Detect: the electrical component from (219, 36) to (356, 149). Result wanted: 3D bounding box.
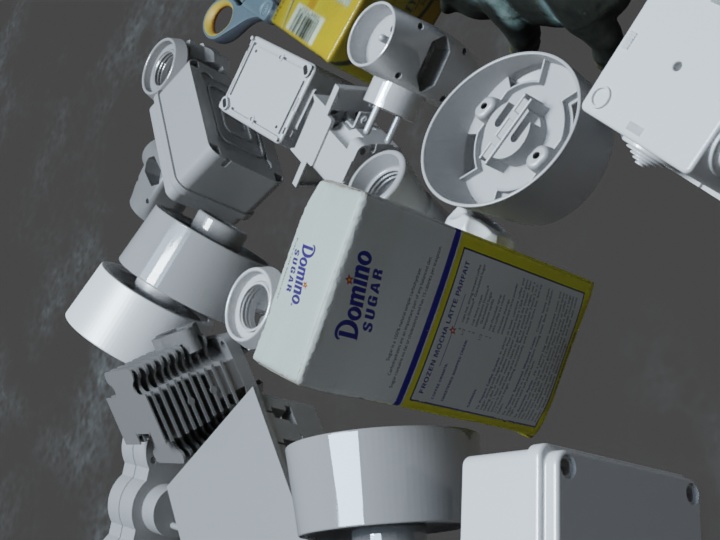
[{"bbox_3d":[-0.046,-0.123,0.795,0.096,0.061,0.061,34,101,42],"label":"electrical component"}]

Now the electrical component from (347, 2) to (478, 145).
[{"bbox_3d":[0.027,-0.120,0.691,0.043,0.077,0.079,33,100,50],"label":"electrical component"}]

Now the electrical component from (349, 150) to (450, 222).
[{"bbox_3d":[0.028,-0.037,0.664,0.044,0.065,0.044,-27,41,26],"label":"electrical component"}]

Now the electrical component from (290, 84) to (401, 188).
[{"bbox_3d":[-0.008,-0.083,0.735,0.063,0.042,0.081,49,127,35],"label":"electrical component"}]

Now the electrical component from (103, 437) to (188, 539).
[{"bbox_3d":[-0.145,0.174,0.788,0.074,0.052,0.138,-1,75,49],"label":"electrical component"}]

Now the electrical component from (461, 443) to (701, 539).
[{"bbox_3d":[0.099,0.140,0.476,0.056,0.109,0.108,-18,61,47],"label":"electrical component"}]

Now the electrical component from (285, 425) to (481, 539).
[{"bbox_3d":[0.015,0.124,0.585,0.108,0.108,0.060,-22,65,43],"label":"electrical component"}]

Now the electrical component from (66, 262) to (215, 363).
[{"bbox_3d":[-0.164,0.033,0.830,0.108,0.108,0.060,34,95,50],"label":"electrical component"}]

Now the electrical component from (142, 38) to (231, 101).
[{"bbox_3d":[-0.151,-0.166,0.933,0.058,0.057,0.078,-31,53,38],"label":"electrical component"}]

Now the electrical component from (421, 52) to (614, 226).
[{"bbox_3d":[0.090,-0.074,0.608,0.099,0.064,0.099,-23,58,43],"label":"electrical component"}]

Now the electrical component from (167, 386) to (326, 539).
[{"bbox_3d":[-0.047,0.181,0.666,0.105,0.060,0.186,-49,44,24],"label":"electrical component"}]

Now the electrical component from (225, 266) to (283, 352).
[{"bbox_3d":[-0.055,0.030,0.740,0.078,0.057,0.058,-27,56,40],"label":"electrical component"}]

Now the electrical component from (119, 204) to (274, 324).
[{"bbox_3d":[-0.114,-0.009,0.789,0.108,0.108,0.060,32,94,50],"label":"electrical component"}]

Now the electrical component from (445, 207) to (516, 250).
[{"bbox_3d":[0.059,-0.003,0.632,0.062,0.043,0.043,-59,40,16],"label":"electrical component"}]

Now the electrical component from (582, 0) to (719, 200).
[{"bbox_3d":[0.170,-0.093,0.536,0.099,0.048,0.099,-59,41,14],"label":"electrical component"}]

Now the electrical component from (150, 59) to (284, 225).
[{"bbox_3d":[-0.115,-0.100,0.848,0.057,0.078,0.113,-41,47,27],"label":"electrical component"}]

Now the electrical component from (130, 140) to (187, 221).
[{"bbox_3d":[-0.165,-0.088,0.928,0.077,0.043,0.079,-53,42,20],"label":"electrical component"}]
